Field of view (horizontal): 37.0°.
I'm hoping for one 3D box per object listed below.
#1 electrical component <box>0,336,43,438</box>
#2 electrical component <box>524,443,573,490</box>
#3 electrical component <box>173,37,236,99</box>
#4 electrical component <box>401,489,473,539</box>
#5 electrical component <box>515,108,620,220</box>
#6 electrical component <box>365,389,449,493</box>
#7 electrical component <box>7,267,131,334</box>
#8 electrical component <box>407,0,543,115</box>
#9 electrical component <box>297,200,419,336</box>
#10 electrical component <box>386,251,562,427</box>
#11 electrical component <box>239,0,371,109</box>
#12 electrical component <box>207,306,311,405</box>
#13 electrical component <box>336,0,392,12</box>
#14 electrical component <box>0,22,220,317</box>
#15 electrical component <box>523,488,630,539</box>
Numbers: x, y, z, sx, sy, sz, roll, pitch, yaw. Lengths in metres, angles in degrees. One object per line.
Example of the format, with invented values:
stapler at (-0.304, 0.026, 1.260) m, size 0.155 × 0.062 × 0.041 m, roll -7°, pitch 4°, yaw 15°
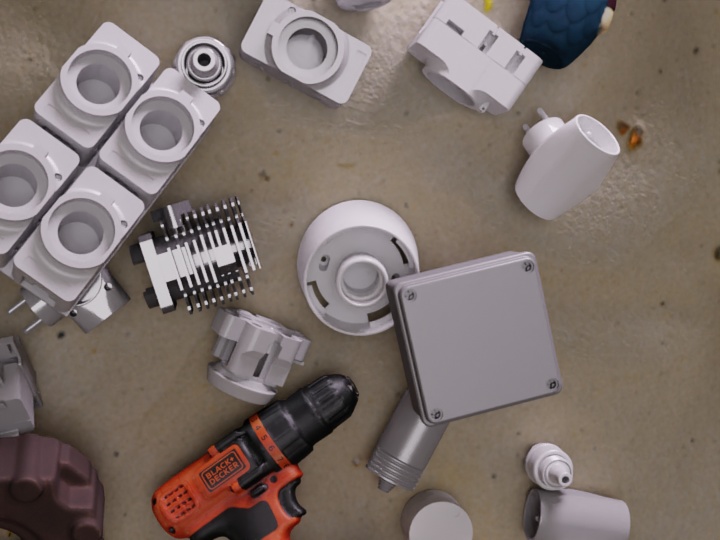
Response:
electrical component at (-0.306, 0.099, 0.794) m, size 0.121 × 0.063 × 0.078 m, roll -13°, pitch 136°, yaw -7°
electrical component at (0.157, 0.162, 0.872) m, size 0.035 × 0.061 × 0.035 m, roll -1°, pitch 94°, yaw -8°
electrical component at (-0.117, -0.155, 0.811) m, size 0.048 × 0.062 × 0.048 m, roll -1°, pitch 94°, yaw -8°
electrical component at (0.081, 0.249, 0.861) m, size 0.052 × 0.074 × 0.138 m, roll -24°, pitch 97°, yaw -6°
electrical component at (0.156, -0.094, 0.856) m, size 0.044 × 0.077 × 0.079 m, roll 2°, pitch 50°, yaw -42°
electrical component at (0.037, 0.141, 0.863) m, size 0.043 × 0.043 × 0.081 m, roll 28°, pitch 89°, yaw -9°
electrical component at (-0.230, 0.016, 0.815) m, size 0.079 × 0.044 × 0.077 m, roll -38°, pitch 98°, yaw -4°
electrical component at (0.087, -0.165, 0.846) m, size 0.089 × 0.050 × 0.055 m, roll 35°, pitch 88°, yaw -9°
electrical component at (0.000, 0.000, 0.850) m, size 0.099 × 0.064 × 0.099 m, roll -1°, pitch 107°, yaw -4°
electrical component at (0.084, 0.049, 0.803) m, size 0.109 × 0.056 × 0.108 m, roll -13°, pitch 96°, yaw -7°
electrical component at (-0.042, -0.167, 0.824) m, size 0.089 × 0.056 × 0.050 m, roll 27°, pitch 90°, yaw -9°
electrical component at (-0.084, 0.068, 0.832) m, size 0.078 × 0.058 × 0.057 m, roll 21°, pitch 95°, yaw -34°
electrical component at (0.001, -0.234, 0.833) m, size 0.048 × 0.048 × 0.062 m, roll -11°, pitch 89°, yaw -7°
electrical component at (-0.197, -0.075, 0.777) m, size 0.105 × 0.060 × 0.186 m, roll 36°, pitch 69°, yaw -9°
electrical component at (0.175, 0.224, 0.887) m, size 0.077 × 0.044 × 0.079 m, roll 10°, pitch 92°, yaw -9°
